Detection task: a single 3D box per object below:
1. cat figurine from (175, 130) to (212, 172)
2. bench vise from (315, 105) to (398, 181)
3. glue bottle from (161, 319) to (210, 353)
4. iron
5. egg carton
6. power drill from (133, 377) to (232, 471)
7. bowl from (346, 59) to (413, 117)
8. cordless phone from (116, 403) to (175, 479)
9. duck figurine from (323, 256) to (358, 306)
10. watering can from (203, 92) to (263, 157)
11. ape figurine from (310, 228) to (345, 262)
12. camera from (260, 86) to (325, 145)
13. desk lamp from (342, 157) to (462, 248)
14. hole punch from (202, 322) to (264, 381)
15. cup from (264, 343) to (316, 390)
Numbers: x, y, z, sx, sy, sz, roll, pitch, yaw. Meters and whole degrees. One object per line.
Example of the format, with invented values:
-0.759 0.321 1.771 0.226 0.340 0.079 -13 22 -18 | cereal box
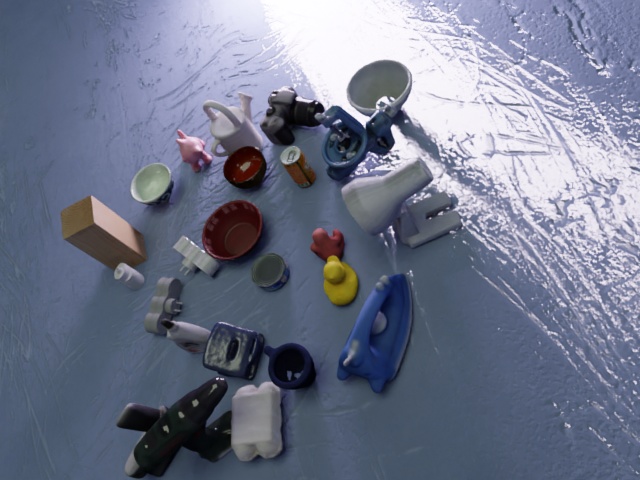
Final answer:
-0.346 -0.246 1.526 0.067 0.118 0.127 -35 57 1 | cat figurine
0.072 -0.258 1.308 0.121 0.220 0.207 32 79 32 | bench vise
-0.292 0.203 1.235 0.078 0.173 0.037 -14 60 14 | glue bottle
0.109 0.157 1.123 0.118 0.142 0.258 13 69 27 | iron
-0.124 0.363 1.148 0.107 0.070 0.150 -13 60 15 | egg carton
-0.233 0.361 1.108 0.229 0.209 0.075 -39 57 -1 | power drill
0.152 -0.361 1.419 0.167 0.075 0.167 -9 61 17 | bowl
-0.369 0.399 1.155 0.093 0.185 0.148 18 72 28 | cordless phone
0.036 0.083 1.224 0.077 0.086 0.104 -14 60 14 | duck figurine
-0.228 -0.298 1.461 0.100 0.194 0.173 0 64 21 | watering can
0.012 0.005 1.271 0.077 0.092 0.076 -16 59 13 | ape figurine
-0.068 -0.324 1.469 0.136 0.101 0.143 16 70 27 | camera
0.168 -0.076 1.180 0.203 0.214 0.117 -24 58 8 | desk lamp
-0.183 0.236 1.225 0.100 0.091 0.109 4 66 23 | hole punch
-0.057 0.259 1.162 0.117 0.095 0.092 27 76 30 | cup
